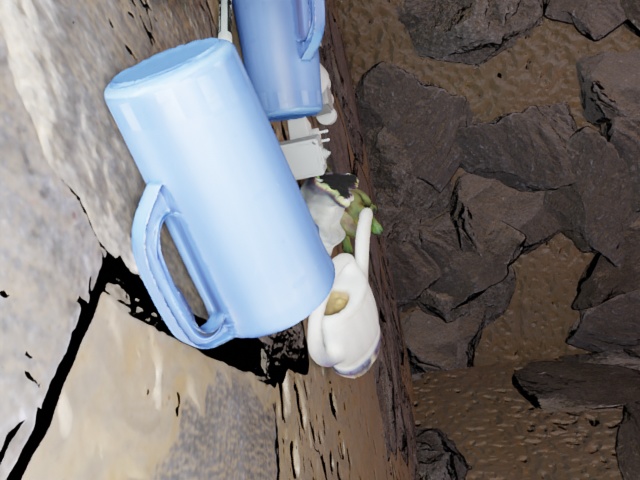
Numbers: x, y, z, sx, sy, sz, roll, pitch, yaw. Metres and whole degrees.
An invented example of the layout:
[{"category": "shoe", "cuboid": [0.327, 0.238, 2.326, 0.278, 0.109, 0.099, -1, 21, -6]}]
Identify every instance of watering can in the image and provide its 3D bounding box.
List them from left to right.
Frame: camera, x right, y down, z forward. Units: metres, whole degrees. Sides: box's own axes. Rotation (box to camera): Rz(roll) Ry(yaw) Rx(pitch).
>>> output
[{"category": "watering can", "cuboid": [0.065, 0.111, 1.001, 0.355, 0.104, 0.219, -60, 142, -44]}]

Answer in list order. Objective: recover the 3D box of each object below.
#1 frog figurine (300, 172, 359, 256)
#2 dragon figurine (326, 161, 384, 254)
[{"category": "frog figurine", "cuboid": [0.003, -0.051, 1.019, 0.141, 0.122, 0.156, -100, -151, -51]}, {"category": "dragon figurine", "cuboid": [0.064, -0.124, 1.355, 0.420, 0.122, 0.238, -101, 165, -48]}]
